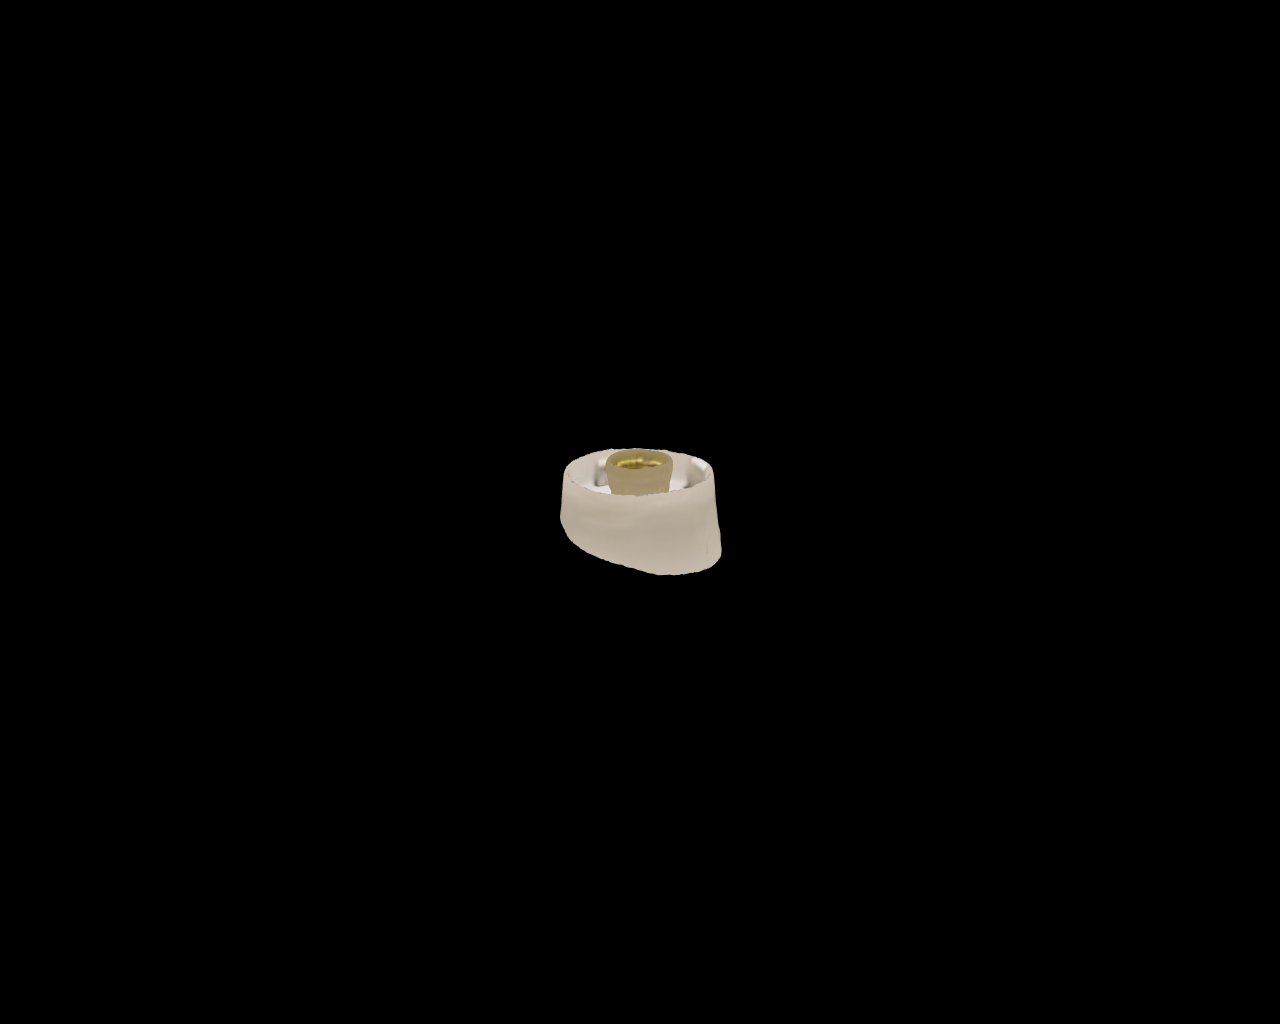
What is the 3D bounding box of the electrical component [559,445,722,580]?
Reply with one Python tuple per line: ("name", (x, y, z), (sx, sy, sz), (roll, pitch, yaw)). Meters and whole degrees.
("electrical component", (0.001, -0.003, 0.650), (0.099, 0.064, 0.099), (0, 20, 0))
